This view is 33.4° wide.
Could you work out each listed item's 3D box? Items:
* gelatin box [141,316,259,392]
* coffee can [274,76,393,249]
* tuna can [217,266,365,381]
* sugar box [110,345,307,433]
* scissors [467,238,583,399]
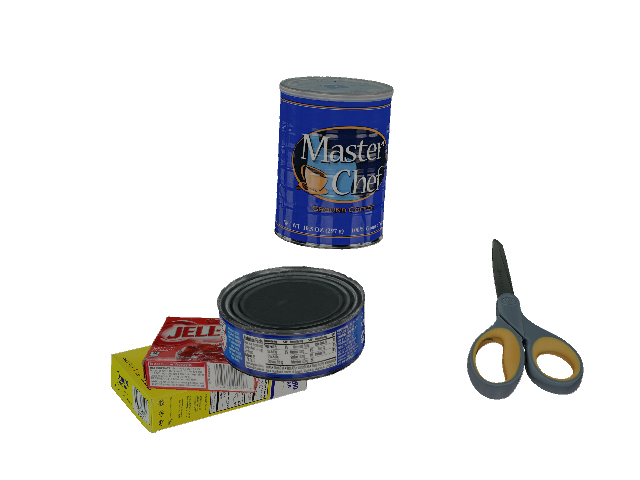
[{"bbox_3d":[-0.089,0.089,0.847,0.089,0.030,0.073,1,23,8],"label":"gelatin box"},{"bbox_3d":[0.011,-0.073,0.979,0.103,0.140,0.103,3,17,-1],"label":"coffee can"},{"bbox_3d":[-0.016,0.047,0.621,0.086,0.034,0.086,-2,23,1],"label":"tuna can"},{"bbox_3d":[-0.109,0.131,1.062,0.175,0.048,0.093,-14,32,-31],"label":"sugar box"},{"bbox_3d":[0.170,0.062,0.865,0.096,0.016,0.201,12,36,13],"label":"scissors"}]
